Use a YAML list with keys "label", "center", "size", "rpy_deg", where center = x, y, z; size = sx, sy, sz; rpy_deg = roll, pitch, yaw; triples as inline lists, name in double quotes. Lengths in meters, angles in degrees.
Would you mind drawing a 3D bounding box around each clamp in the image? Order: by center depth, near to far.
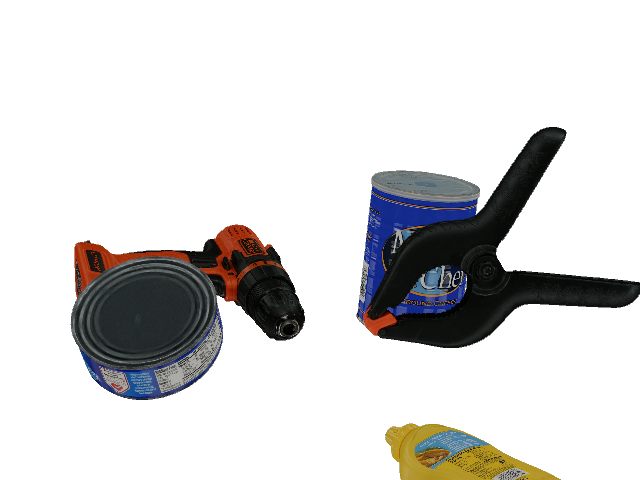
- label: "clamp"
  center: [0.111, 0.023, 0.664]
  size: [0.171, 0.120, 0.039]
  rpy_deg: [-36, -5, 5]

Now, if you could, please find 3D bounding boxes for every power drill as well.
- label: "power drill"
  center: [-0.120, 0.043, 0.955]
  size: [0.187, 0.057, 0.185]
  rpy_deg: [-3, 23, -19]

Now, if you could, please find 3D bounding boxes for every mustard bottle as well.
- label: "mustard bottle"
  center: [0.132, 0.219, 1.006]
  size: [0.096, 0.058, 0.192]
  rpy_deg: [-14, 24, -37]

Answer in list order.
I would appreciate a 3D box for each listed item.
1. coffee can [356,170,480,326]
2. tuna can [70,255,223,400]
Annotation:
- label: "coffee can"
  center: [0.092, 0.012, 1.023]
  size: [0.103, 0.140, 0.103]
  rpy_deg: [5, 15, -2]
- label: "tuna can"
  center: [-0.101, 0.051, 0.630]
  size: [0.086, 0.086, 0.034]
  rpy_deg: [0, -44, 7]
